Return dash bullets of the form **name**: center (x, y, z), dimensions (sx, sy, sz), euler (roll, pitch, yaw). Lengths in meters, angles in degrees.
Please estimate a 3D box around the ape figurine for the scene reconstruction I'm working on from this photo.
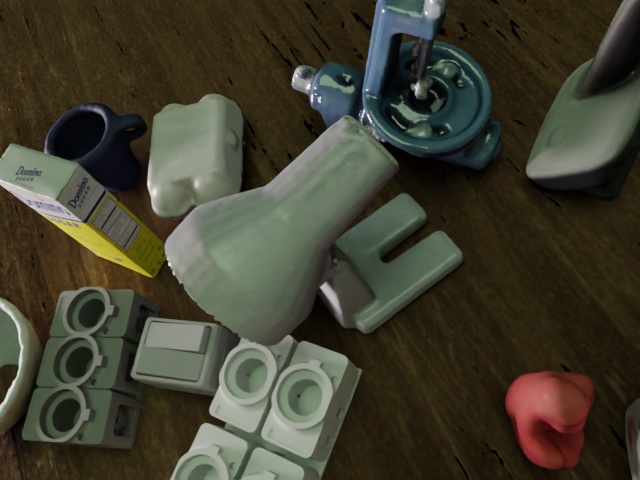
- **ape figurine**: center (0.180, 0.130, 0.438), dimensions (0.078, 0.092, 0.076), euler (-40, 61, -4)

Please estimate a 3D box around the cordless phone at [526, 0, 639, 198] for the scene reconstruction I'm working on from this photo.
- **cordless phone**: center (0.242, -0.133, 0.489), dimensions (0.094, 0.185, 0.148), euler (19, 73, 24)

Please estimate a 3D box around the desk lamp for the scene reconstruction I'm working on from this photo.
- **desk lamp**: center (0.004, 0.002, 0.482), dimensions (0.203, 0.214, 0.117), euler (-37, 61, -2)

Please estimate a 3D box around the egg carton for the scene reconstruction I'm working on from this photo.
- **egg carton**: center (-0.137, -0.094, 0.652), dimensions (0.107, 0.069, 0.150), euler (-10, 63, 12)

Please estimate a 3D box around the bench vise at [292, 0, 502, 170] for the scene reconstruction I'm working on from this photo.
- **bench vise**: center (0.060, -0.141, 0.528), dimensions (0.207, 0.220, 0.121), euler (-1, 65, 16)

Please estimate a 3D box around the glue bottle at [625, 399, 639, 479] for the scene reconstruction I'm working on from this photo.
- **glue bottle**: center (0.236, 0.134, 0.373), dimensions (0.037, 0.173, 0.078), euler (-7, 64, 14)

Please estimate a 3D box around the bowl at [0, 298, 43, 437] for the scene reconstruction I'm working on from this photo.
- **bowl**: center (-0.355, 0.146, 0.602), dimensions (0.167, 0.075, 0.167), euler (-7, 64, 14)

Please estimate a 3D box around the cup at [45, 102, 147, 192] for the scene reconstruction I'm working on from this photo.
- **cup**: center (-0.243, -0.104, 0.673), dimensions (0.117, 0.095, 0.091), euler (-18, 62, 8)
